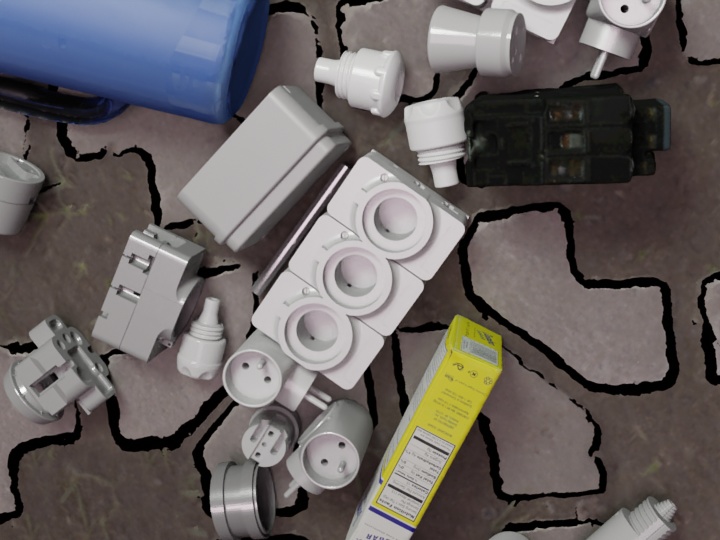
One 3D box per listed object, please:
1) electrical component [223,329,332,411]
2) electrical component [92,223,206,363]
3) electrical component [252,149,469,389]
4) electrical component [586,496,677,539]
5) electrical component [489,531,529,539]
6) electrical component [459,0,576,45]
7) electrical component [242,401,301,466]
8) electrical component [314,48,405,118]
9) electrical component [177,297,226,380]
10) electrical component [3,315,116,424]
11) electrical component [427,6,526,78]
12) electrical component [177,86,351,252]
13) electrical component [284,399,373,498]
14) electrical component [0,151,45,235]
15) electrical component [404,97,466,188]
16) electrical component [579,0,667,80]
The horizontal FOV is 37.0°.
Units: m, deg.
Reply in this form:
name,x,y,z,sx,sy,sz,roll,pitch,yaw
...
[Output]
name,x,y,z,sx,sy,sz,roll,pitch,yaw
electrical component,-0.057,0.080,0.802,0.079,0.077,0.044,32,103,1
electrical component,-0.156,0.019,0.818,0.056,0.050,0.089,25,103,3
electrical component,0.000,0.000,0.786,0.089,0.061,0.150,35,104,0
electrical component,0.205,0.201,0.806,0.043,0.043,0.081,44,104,-2
electrical component,0.114,0.229,0.818,0.045,0.055,0.045,2,101,8
electrical component,0.125,-0.260,0.719,0.105,0.060,0.186,26,103,3
electrical component,-0.069,0.127,0.829,0.040,0.046,0.040,2,101,8
electrical component,-0.001,-0.137,0.769,0.062,0.048,0.048,14,103,12
electrical component,-0.119,0.051,0.828,0.035,0.035,0.061,15,101,5
electrical component,-0.239,0.084,0.840,0.057,0.058,0.078,-37,94,10
electrical component,0.077,-0.150,0.710,0.055,0.045,0.045,9,103,22
electrical component,-0.067,-0.072,0.773,0.057,0.078,0.113,45,103,1
electrical component,-0.029,0.141,0.810,0.044,0.077,0.079,44,104,-2
electrical component,-0.274,-0.058,0.818,0.055,0.055,0.047,26,107,2
electrical component,0.057,-0.091,0.770,0.043,0.043,0.062,-10,100,10
electrical component,0.172,-0.166,0.721,0.044,0.077,0.079,21,104,3
